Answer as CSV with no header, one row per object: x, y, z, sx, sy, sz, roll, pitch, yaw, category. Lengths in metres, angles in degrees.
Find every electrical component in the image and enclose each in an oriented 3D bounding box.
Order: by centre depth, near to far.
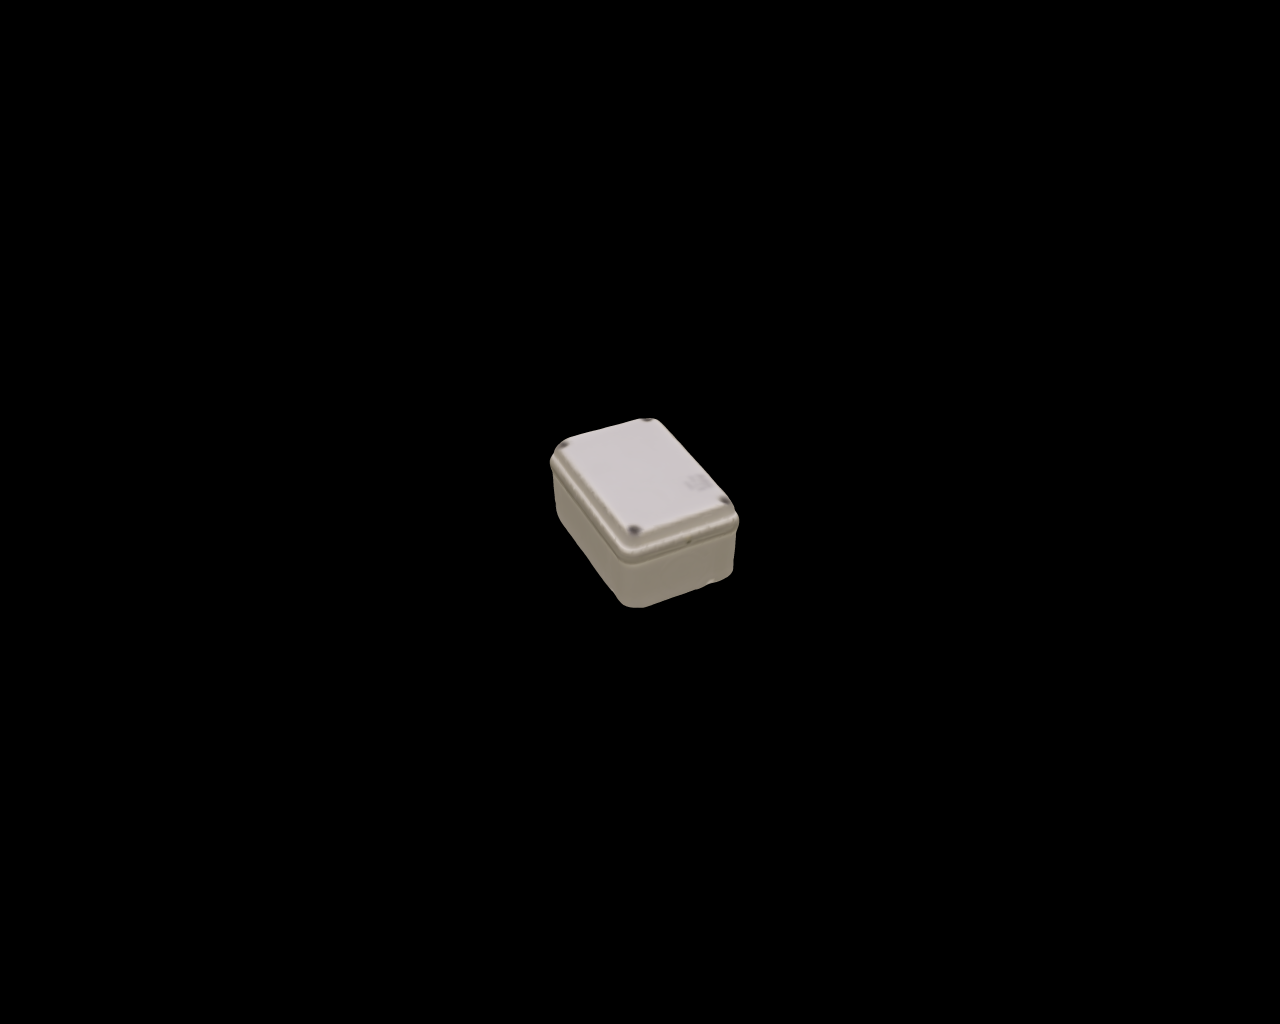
0.001,-0.003,0.650,0.078,0.057,0.113,-17,41,-21,electrical component
